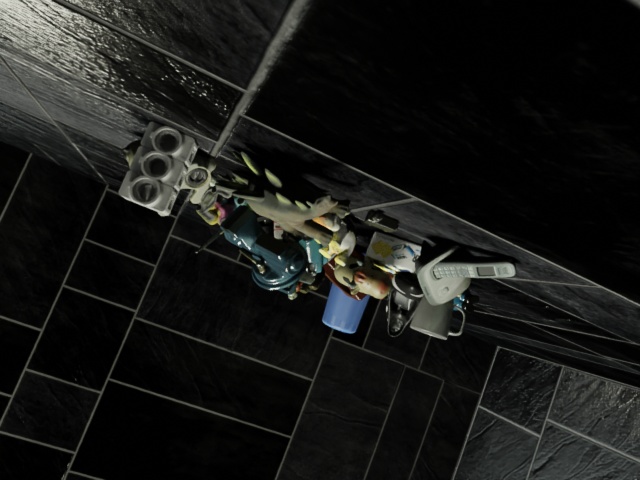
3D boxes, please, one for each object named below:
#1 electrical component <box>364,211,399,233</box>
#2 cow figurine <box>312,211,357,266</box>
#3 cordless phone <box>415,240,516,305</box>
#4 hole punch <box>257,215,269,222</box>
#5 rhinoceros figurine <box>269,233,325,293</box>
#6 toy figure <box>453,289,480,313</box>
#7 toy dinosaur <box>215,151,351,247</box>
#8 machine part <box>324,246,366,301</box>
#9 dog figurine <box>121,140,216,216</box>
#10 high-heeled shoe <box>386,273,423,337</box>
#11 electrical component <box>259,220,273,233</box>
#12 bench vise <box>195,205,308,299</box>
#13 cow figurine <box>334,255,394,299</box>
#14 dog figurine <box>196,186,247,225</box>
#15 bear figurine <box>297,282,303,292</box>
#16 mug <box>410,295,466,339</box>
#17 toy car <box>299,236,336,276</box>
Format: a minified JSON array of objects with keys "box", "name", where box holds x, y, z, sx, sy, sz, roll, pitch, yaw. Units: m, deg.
[{"box":[0.120,-0.034,1.035,0.063,0.021,0.094,21,173,-2],"name":"electrical component"},{"box":[0.037,-0.026,1.132,0.068,0.098,0.167,25,157,25],"name":"cow figurine"},{"box":[0.287,0.066,1.037,0.184,0.089,0.146,1,143,29],"name":"cordless phone"},{"box":[-0.137,-0.087,1.229,0.116,0.092,0.142,-8,175,-10],"name":"hole punch"},{"box":[-0.066,0.054,1.361,0.190,0.112,0.073,35,152,-17],"name":"rhinoceros figurine"},{"box":[0.342,0.139,1.470,0.180,0.082,0.089,25,159,50],"name":"toy figure"},{"box":[-0.086,-0.085,0.979,0.198,0.105,0.472,31,173,-22],"name":"toy dinosaur"},{"box":[0.053,0.057,1.409,0.201,0.087,0.201,46,172,-9],"name":"machine part"},{"box":[-0.322,-0.170,1.146,0.121,0.172,0.191,85,159,-51],"name":"dog figurine"},{"box":[0.188,0.159,1.245,0.086,0.145,0.248,19,176,11],"name":"high-heeled shoe"},{"box":[-0.117,-0.019,1.408,0.115,0.134,0.058,-8,-149,-9],"name":"electrical component"},{"box":[-0.110,0.043,1.114,0.224,0.129,0.240,14,149,29],"name":"bench vise"},{"box":[0.095,0.080,1.201,0.127,0.085,0.195,23,180,-29],"name":"cow figurine"},{"box":[-0.215,-0.048,1.495,0.192,0.108,0.219,24,169,31],"name":"dog figurine"},{"box":[-0.086,0.043,1.540,0.132,0.195,0.120,25,176,-18],"name":"bear figurine"},{"box":[0.259,0.153,1.152,0.110,0.107,0.080,12,169,30],"name":"mug"},{"box":[-0.003,-0.004,1.237,0.103,0.161,0.109,-12,-161,-3],"name":"toy car"}]
